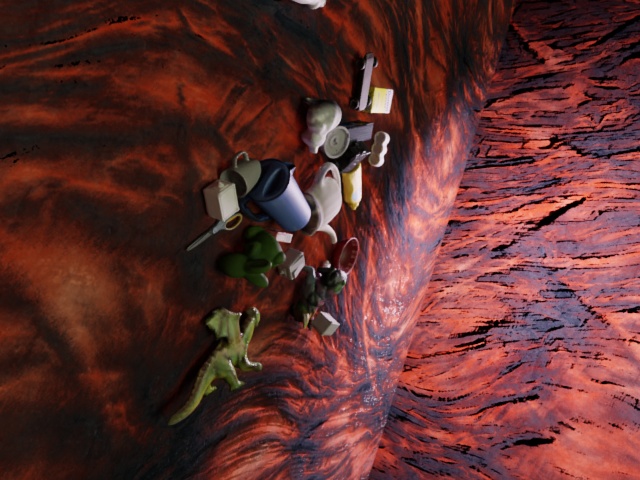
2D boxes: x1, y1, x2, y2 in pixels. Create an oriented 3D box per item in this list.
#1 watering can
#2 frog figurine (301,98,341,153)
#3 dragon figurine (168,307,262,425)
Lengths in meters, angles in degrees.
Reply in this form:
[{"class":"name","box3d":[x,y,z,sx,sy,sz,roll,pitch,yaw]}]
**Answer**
[{"class":"watering can","box3d":[0.005,-0.086,1.718,0.228,0.104,0.340,-41,140,-44]},{"class":"frog figurine","box3d":[0.001,-0.340,1.549,0.138,0.123,0.159,-29,122,-79]},{"class":"dragon figurine","box3d":[-0.287,0.311,1.451,0.415,0.122,0.240,-28,112,-56]}]
